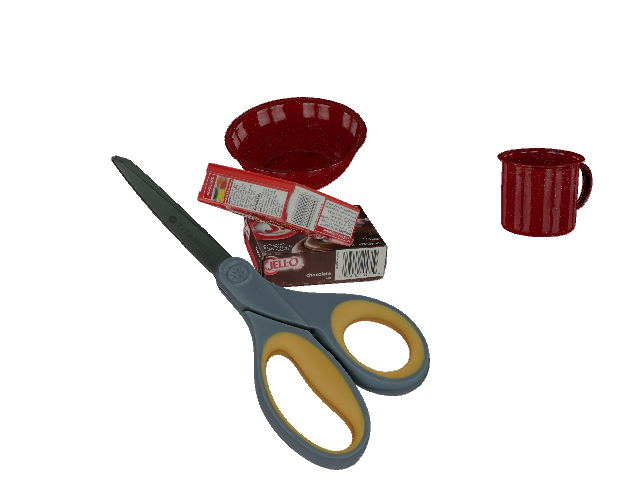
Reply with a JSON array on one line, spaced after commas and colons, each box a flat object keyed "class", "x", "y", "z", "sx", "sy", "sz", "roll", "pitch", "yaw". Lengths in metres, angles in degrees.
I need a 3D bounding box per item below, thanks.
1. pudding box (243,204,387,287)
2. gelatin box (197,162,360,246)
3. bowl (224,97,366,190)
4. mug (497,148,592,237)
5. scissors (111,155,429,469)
[{"class": "pudding box", "x": -0.007, "y": 0.004, "z": 0.950, "sx": 0.113, "sy": 0.039, "sz": 0.090, "roll": -2, "pitch": 27, "yaw": -14}, {"class": "gelatin box", "x": -0.026, "y": -0.023, "z": 0.715, "sx": 0.073, "sy": 0.030, "sz": 0.089, "roll": 16, "pitch": -2, "yaw": 32}, {"class": "bowl", "x": -0.027, "y": -0.101, "z": 1.221, "sx": 0.162, "sy": 0.055, "sz": 0.162, "roll": -2, "pitch": 37, "yaw": 2}, {"class": "mug", "x": 0.250, "y": -0.054, "z": 1.173, "sx": 0.117, "sy": 0.081, "sz": 0.093, "roll": -10, "pitch": 19, "yaw": -28}, {"class": "scissors", "x": -0.021, "y": 0.018, "z": 0.532, "sx": 0.096, "sy": 0.202, "sz": 0.016, "roll": -21, "pitch": -27, "yaw": -21}]
